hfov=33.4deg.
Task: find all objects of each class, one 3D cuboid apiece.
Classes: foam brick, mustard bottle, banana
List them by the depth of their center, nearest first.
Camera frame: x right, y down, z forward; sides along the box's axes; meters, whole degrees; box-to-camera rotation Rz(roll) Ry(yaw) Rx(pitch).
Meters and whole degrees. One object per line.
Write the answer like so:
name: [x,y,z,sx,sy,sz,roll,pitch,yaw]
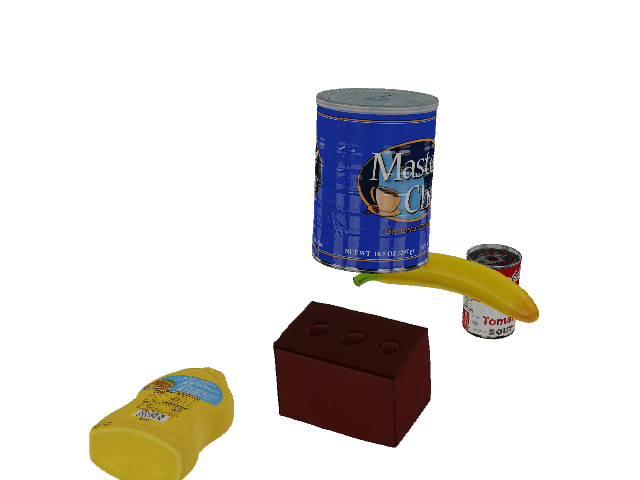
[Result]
foam brick: [0.019,0.077,0.618,0.078,0.051,0.052,12,31,24]
mustard bottle: [-0.138,0.169,1.037,0.096,0.058,0.191,7,17,17]
banana: [0.137,0.045,1.114,0.198,0.037,0.069,9,47,24]

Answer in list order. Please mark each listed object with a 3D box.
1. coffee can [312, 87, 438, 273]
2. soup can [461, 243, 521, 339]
coffee can: [0.045,-0.053,0.910,0.103,0.140,0.103,2,16,-1]
soup can: [0.214,0.064,1.338,0.068,0.102,0.068,1,23,0]
